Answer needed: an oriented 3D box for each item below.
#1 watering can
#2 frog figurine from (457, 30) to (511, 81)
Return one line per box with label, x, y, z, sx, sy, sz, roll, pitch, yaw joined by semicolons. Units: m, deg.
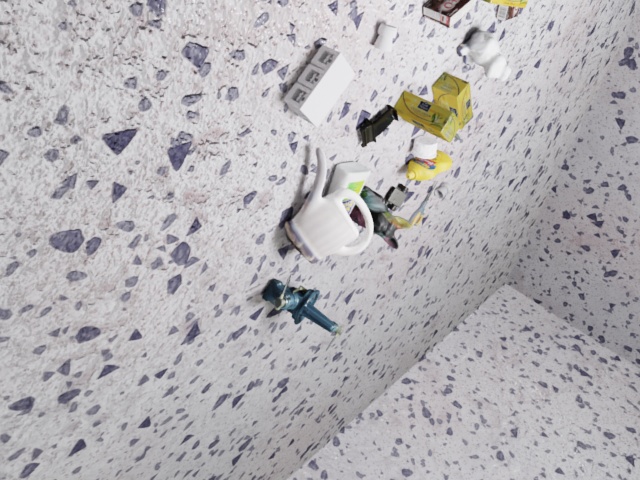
watering can;0.004;-0.068;1.360;0.224;0.106;0.341;-33;124;4
frog figurine;0.515;-0.560;1.561;0.123;0.161;0.135;-51;150;-8
